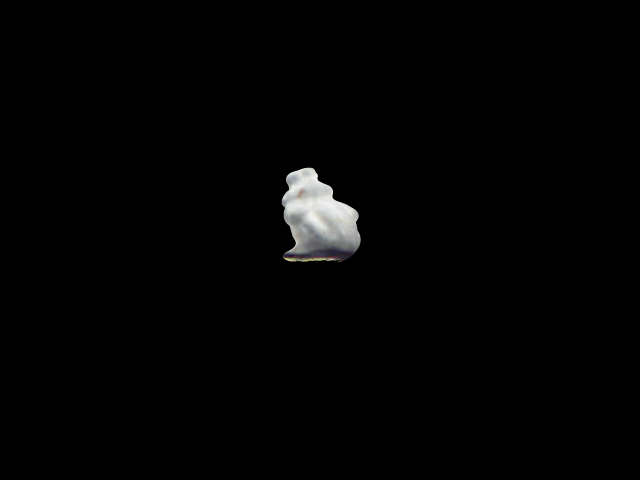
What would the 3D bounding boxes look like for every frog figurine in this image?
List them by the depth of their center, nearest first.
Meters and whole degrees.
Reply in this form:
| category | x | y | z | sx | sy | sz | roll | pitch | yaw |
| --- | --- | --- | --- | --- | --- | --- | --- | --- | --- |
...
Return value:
| category | x | y | z | sx | sy | sz | roll | pitch | yaw |
| --- | --- | --- | --- | --- | --- | --- | --- | --- | --- |
| frog figurine | 0.003 | -0.043 | 0.850 | 0.137 | 0.160 | 0.122 | 3 | -7 | -27 |
